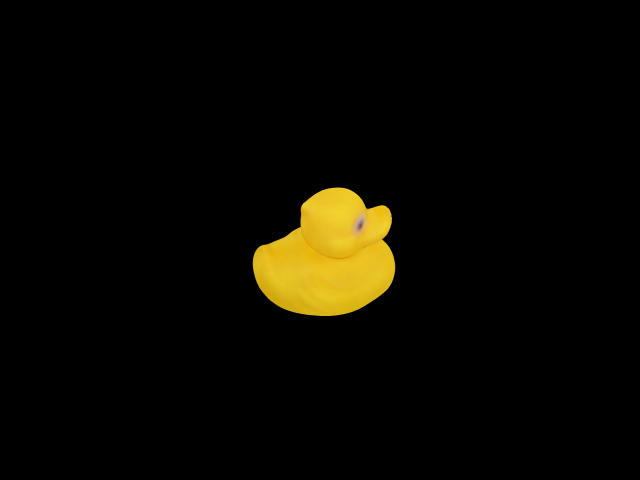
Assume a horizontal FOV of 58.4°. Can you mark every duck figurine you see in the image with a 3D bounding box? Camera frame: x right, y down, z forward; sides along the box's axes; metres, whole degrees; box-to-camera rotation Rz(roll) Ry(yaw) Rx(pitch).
[{"bbox_3d":[0.004,0.001,0.400,0.104,0.086,0.077,-7,50,-6],"label":"duck figurine"}]
